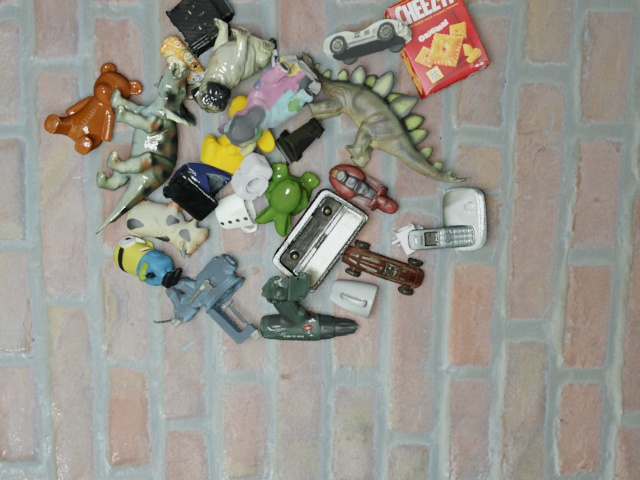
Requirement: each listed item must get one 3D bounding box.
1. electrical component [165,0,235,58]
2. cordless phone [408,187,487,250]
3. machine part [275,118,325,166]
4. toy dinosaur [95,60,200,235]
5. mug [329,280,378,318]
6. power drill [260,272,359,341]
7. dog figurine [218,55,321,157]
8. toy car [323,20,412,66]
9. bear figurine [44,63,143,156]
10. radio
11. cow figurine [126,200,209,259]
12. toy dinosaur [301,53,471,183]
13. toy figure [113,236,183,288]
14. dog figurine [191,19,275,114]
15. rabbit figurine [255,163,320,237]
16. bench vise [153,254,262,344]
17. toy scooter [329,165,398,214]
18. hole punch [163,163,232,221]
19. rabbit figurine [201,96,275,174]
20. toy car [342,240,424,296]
[{"bbox_3d":[-0.264,-0.503,1.226,0.134,0.058,0.115,-35,97,4],"label":"electrical component"},{"bbox_3d":[0.289,-0.045,1.245,0.184,0.089,0.146,-5,97,-6],"label":"cordless phone"},{"bbox_3d":[-0.048,-0.229,1.234,0.139,0.039,0.084,-25,91,43],"label":"machine part"},{"bbox_3d":[-0.381,-0.202,1.206,0.192,0.131,0.404,9,101,-33],"label":"toy dinosaur"},{"bbox_3d":[0.075,0.136,1.274,0.107,0.109,0.080,16,102,12],"label":"mug"},{"bbox_3d":[-0.037,0.163,1.248,0.232,0.207,0.086,-6,53,9],"label":"power drill"},{"bbox_3d":[-0.114,-0.279,1.143,0.219,0.191,0.108,-37,105,26],"label":"dog figurine"},{"bbox_3d":[0.104,-0.438,1.188,0.202,0.073,0.056,-6,81,29],"label":"toy car"},{"bbox_3d":[-0.505,-0.300,1.217,0.120,0.132,0.196,38,101,-6],"label":"bear figurine"},{"bbox_3d":[-0.003,-0.004,1.270,0.131,0.073,0.229,36,95,-4],"label":"radio"},{"bbox_3d":[-0.359,-0.029,1.266,0.195,0.085,0.127,10,90,-3],"label":"cow figurine"},{"bbox_3d":[0.134,-0.263,1.224,0.198,0.105,0.471,-44,93,5],"label":"toy dinosaur"},{"bbox_3d":[-0.407,0.056,1.252,0.180,0.082,0.089,31,88,21],"label":"toy figure"},{"bbox_3d":[-0.191,-0.366,1.195,0.121,0.172,0.190,31,106,37],"label":"dog figurine"},{"bbox_3d":[-0.086,-0.096,1.211,0.121,0.170,0.159,29,95,-3],"label":"rabbit figurine"},{"bbox_3d":[-0.243,0.161,1.265,0.241,0.129,0.223,44,89,6],"label":"bench vise"},{"bbox_3d":[0.101,-0.112,1.227,0.184,0.135,0.075,31,97,-2],"label":"toy scooter"},{"bbox_3d":[-0.274,-0.121,1.206,0.115,0.142,0.092,40,55,-18],"label":"hole punch"},{"bbox_3d":[-0.180,-0.236,1.224,0.162,0.122,0.173,18,95,-6],"label":"rabbit figurine"},{"bbox_3d":[0.153,0.066,1.289,0.202,0.053,0.089,20,99,-3],"label":"toy car"}]
